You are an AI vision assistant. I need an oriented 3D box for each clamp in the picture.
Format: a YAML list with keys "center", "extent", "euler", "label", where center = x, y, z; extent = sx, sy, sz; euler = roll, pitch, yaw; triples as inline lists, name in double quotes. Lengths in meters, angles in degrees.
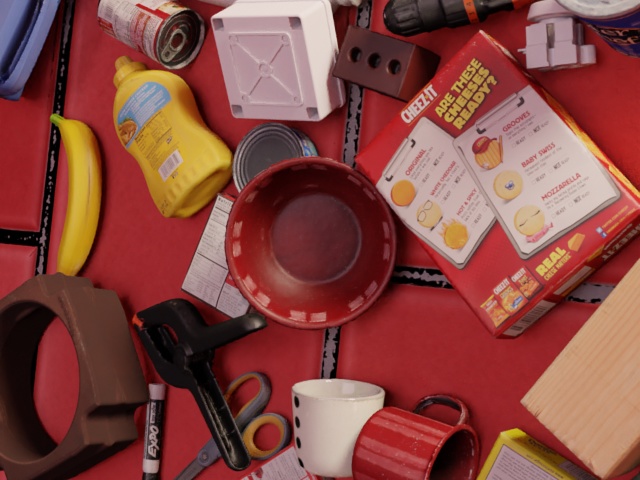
- center: [-0.121, 0.109, 1.067]
  extent: [0.210, 0.036, 0.165]
  euler: [37, 123, 41]
  label: "clamp"

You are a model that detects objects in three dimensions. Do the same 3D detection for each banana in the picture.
- center: [-0.273, -0.052, 1.205]
  extent: [0.070, 0.037, 0.198]
  euler: [-13, 77, 49]
  label: "banana"

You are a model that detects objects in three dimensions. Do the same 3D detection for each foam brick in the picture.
- center: [0.062, -0.163, 1.001]
  extent: [0.078, 0.051, 0.053]
  euler: [23, 98, 30]
  label: "foam brick"

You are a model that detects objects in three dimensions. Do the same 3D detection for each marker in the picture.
- center: [-0.177, 0.213, 1.129]
  extent: [0.020, 0.020, 0.121]
  euler: [2, 87, 31]
  label: "marker"

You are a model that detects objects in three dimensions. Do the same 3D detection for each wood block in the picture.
- center: [0.266, 0.079, 0.834]
  extent: [0.091, 0.090, 0.206]
  euler: [45, 108, 27]
  label: "wood block"

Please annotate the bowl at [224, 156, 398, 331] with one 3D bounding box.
- center: [-0.007, 0.001, 1.004]
  extent: [0.162, 0.055, 0.162]
  euler: [1, 96, 5]
  label: "bowl"

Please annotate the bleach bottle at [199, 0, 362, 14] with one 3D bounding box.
- center: [-0.064, -0.282, 1.083]
  extent: [0.251, 0.068, 0.102]
  euler: [19, 96, 29]
  label: "bleach bottle"

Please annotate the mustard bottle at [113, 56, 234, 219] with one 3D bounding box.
- center: [-0.169, -0.122, 1.132]
  extent: [0.096, 0.058, 0.192]
  euler: [-44, 66, 26]
  label: "mustard bottle"

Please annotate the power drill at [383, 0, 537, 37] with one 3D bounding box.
- center: [0.126, -0.284, 0.933]
  extent: [0.184, 0.057, 0.187]
  euler: [-15, 96, 12]
  label: "power drill"

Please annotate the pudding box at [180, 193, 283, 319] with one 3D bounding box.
- center: [-0.082, 0.020, 1.079]
  extent: [0.090, 0.039, 0.113]
  euler: [27, 98, 30]
  label: "pudding box"

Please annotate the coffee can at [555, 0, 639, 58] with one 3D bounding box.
- center: [0.245, -0.208, 0.842]
  extent: [0.103, 0.140, 0.103]
  euler: [-3, 84, 31]
  label: "coffee can"

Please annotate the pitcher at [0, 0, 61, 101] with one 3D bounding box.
- center: [-0.352, -0.287, 1.220]
  extent: [0.149, 0.145, 0.243]
  euler: [28, 99, -4]
  label: "pitcher"

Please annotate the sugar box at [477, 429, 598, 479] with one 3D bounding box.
- center: [0.160, 0.261, 0.908]
  extent: [0.093, 0.048, 0.176]
  euler: [31, 105, 29]
  label: "sugar box"

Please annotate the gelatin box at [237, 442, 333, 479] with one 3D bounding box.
- center: [-0.030, 0.244, 1.032]
  extent: [0.089, 0.030, 0.073]
  euler: [-37, 70, 23]
  label: "gelatin box"

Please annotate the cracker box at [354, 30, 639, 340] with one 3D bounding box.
- center: [0.157, -0.046, 0.922]
  extent: [0.164, 0.072, 0.214]
  euler: [-45, 64, 19]
  label: "cracker box"

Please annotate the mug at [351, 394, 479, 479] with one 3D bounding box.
- center: [0.087, 0.186, 0.940]
  extent: [0.082, 0.093, 0.117]
  euler: [14, 62, 36]
  label: "mug"

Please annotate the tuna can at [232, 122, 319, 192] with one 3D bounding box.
- center: [-0.043, -0.073, 1.066]
  extent: [0.086, 0.033, 0.086]
  euler: [-3, 84, 31]
  label: "tuna can"

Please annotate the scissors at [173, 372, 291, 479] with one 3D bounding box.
- center: [-0.098, 0.226, 1.082]
  extent: [0.096, 0.016, 0.202]
  euler: [38, 105, 28]
  label: "scissors"

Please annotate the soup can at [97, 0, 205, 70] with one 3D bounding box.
- center: [-0.182, -0.233, 1.145]
  extent: [0.102, 0.068, 0.068]
  euler: [32, 102, 30]
  label: "soup can"
